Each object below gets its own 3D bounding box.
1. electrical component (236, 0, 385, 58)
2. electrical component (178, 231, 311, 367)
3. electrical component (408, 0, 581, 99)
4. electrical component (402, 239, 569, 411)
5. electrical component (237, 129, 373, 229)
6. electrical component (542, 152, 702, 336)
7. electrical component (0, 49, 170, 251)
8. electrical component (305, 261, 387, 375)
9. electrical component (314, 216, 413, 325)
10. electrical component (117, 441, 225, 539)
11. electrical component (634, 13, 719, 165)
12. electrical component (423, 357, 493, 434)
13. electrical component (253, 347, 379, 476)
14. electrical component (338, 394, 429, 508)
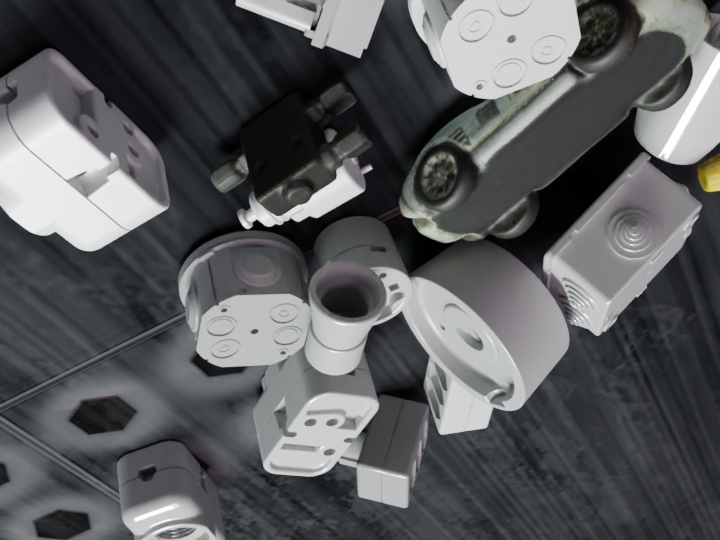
[{"bbox_3d":[-0.021,-0.129,0.489,0.064,0.081,0.042,20,106,-2],"label":"electrical component"},{"bbox_3d":[-0.068,0.019,0.656,0.080,0.051,0.080,-10,140,-9],"label":"electrical component"},{"bbox_3d":[0.068,-0.130,0.536,0.080,0.051,0.080,-10,140,-9],"label":"electrical component"},{"bbox_3d":[0.083,0.028,0.681,0.060,0.108,0.108,-40,144,-20],"label":"electrical component"},{"bbox_3d":[-0.033,-0.047,0.603,0.078,0.040,0.040,-29,139,14],"label":"electrical component"},{"bbox_3d":[0.159,-0.012,0.659,0.099,0.048,0.099,-46,163,-6],"label":"electrical component"},{"bbox_3d":[-0.149,-0.056,0.541,0.059,0.053,0.095,-29,139,13],"label":"electrical component"},{"bbox_3d":[-0.012,0.031,0.624,0.044,0.044,0.065,-5,144,-15],"label":"electrical component"},{"bbox_3d":[0.000,0.000,0.662,0.055,0.047,0.055,-10,139,-8],"label":"electrical component"},{"bbox_3d":[-0.141,0.180,0.808,0.054,0.059,0.095,-19,140,3],"label":"electrical component"},{"bbox_3d":[0.210,-0.103,0.622,0.079,0.043,0.077,0,137,-19],"label":"electrical component"},{"bbox_3d":[0.093,0.072,0.777,0.076,0.047,0.083,-7,139,-12],"label":"electrical component"},{"bbox_3d":[-0.033,0.091,0.745,0.054,0.059,0.095,11,133,-29],"label":"electrical component"},{"bbox_3d":[0.007,0.131,0.807,0.077,0.065,0.047,12,140,11],"label":"electrical component"}]
